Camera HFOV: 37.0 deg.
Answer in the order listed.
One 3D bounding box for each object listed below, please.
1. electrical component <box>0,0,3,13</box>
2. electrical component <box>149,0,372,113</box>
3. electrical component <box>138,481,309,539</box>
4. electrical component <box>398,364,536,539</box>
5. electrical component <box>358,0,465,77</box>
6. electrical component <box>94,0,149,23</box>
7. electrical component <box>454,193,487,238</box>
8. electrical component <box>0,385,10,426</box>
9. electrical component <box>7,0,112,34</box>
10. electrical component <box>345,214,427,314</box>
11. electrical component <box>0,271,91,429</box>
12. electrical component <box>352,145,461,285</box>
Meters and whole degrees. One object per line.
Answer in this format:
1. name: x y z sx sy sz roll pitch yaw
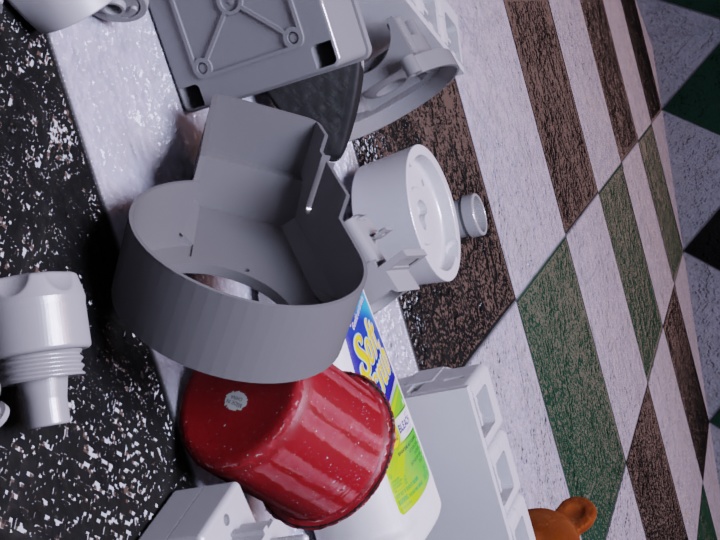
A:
1. electrical component: -0.166 -0.122 0.446 0.048 0.048 0.062 18 69 -64
2. electrical component: -0.063 -0.158 0.622 0.056 0.109 0.108 -40 115 -62
3. electrical component: -0.055 0.141 0.517 0.047 0.077 0.065 -55 129 -61
4. electrical component: 0.063 0.151 0.772 0.062 0.089 0.150 -34 110 -66
5. electrical component: 0.012 -0.201 0.844 0.150 0.089 0.061 33 49 -59
6. electrical component: -0.126 -0.164 0.565 0.044 0.044 0.065 38 49 -57
7. electrical component: 0.090 -0.047 0.999 0.040 0.046 0.040 44 39 -52
8. electrical component: -0.156 0.033 0.388 0.078 0.040 0.040 56 30 -42
9. electrical component: -0.147 -0.165 0.512 0.077 0.043 0.079 63 26 -30
10. electrical component: 0.000 0.000 0.736 0.063 0.081 0.042 58 19 12
11. electrical component: -0.132 0.033 0.441 0.043 0.043 0.062 3 76 -67
12. electrical component: 0.031 -0.038 0.837 0.108 0.060 0.108 44 39 -52
